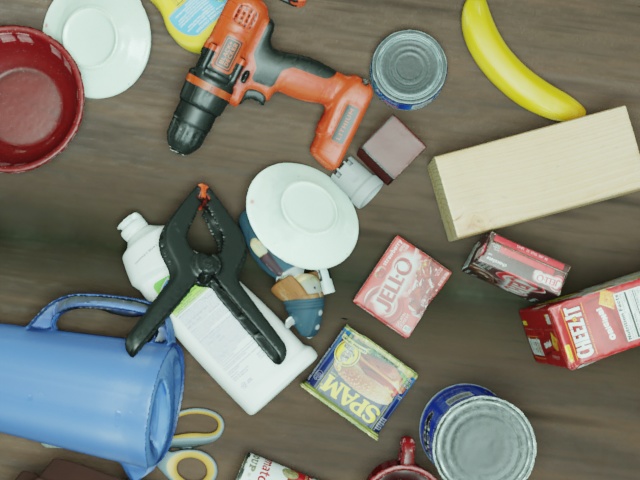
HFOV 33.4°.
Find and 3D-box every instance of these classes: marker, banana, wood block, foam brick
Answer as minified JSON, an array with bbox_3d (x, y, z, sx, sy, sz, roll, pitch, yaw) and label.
[{"bbox_3d":[-0.008,0.001,1.180,0.020,0.020,0.121,-15,87,0],"label":"marker"},{"bbox_3d":[0.213,-0.199,1.179,0.069,0.037,0.198,-35,87,0],"label":"banana"},{"bbox_3d":[0.230,-0.069,1.147,0.206,0.090,0.091,-15,87,0],"label":"wood block"},{"bbox_3d":[0.076,-0.096,1.156,0.051,0.078,0.053,44,89,1],"label":"foam brick"}]

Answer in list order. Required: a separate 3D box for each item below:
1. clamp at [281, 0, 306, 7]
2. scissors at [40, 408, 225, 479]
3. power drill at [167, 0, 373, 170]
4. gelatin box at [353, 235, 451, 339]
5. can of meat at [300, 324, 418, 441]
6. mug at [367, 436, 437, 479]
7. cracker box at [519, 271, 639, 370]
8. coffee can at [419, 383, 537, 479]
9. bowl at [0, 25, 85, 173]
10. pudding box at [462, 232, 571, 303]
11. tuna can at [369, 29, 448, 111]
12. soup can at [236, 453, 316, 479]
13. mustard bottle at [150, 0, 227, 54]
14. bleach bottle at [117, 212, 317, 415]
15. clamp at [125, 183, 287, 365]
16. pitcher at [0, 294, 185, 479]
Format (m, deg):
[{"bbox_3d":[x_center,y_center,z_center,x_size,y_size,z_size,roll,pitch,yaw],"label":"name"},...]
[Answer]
[{"bbox_3d":[-0.072,-0.333,1.188,0.120,0.039,0.171,-23,87,1],"label":"clamp"},{"bbox_3d":[-0.199,0.240,1.170,0.201,0.016,0.096,-15,82,-1],"label":"scissors"},{"bbox_3d":[-0.052,-0.147,1.143,0.187,0.057,0.184,25,98,-17],"label":"power drill"},{"bbox_3d":[0.089,0.052,1.171,0.073,0.030,0.089,35,88,2],"label":"gelatin box"},{"bbox_3d":[0.043,0.153,1.155,0.102,0.057,0.084,36,85,1],"label":"can of meat"},{"bbox_3d":[0.087,0.267,1.135,0.093,0.081,0.117,3,87,1],"label":"mug"},{"bbox_3d":[0.330,0.071,1.101,0.213,0.164,0.072,-18,85,-1],"label":"cracker box"},{"bbox_3d":[0.160,0.206,1.108,0.103,0.140,0.103,0,87,0],"label":"coffee can"},{"bbox_3d":[-0.333,-0.151,1.173,0.162,0.055,0.162,0,87,1],"label":"bowl"},{"bbox_3d":[0.205,0.030,1.130,0.090,0.113,0.039,25,85,2],"label":"pudding box"},{"bbox_3d":[0.098,-0.188,1.181,0.086,0.034,0.086,0,87,1],"label":"tuna can"},{"bbox_3d":[-0.043,0.277,1.143,0.102,0.068,0.068,22,87,2],"label":"soup can"},{"bbox_3d":[-0.133,-0.264,1.175,0.096,0.058,0.191,-40,87,0],"label":"mustard bottle"},{"bbox_3d":[-0.122,0.066,1.158,0.102,0.068,0.251,-41,84,-8],"label":"bleach bottle"},{"bbox_3d":[-0.111,0.038,1.114,0.164,0.036,0.210,12,56,-16],"label":"clamp"},{"bbox_3d":[-0.269,0.144,1.120,0.243,0.145,0.149,10,44,7],"label":"pitcher"}]
